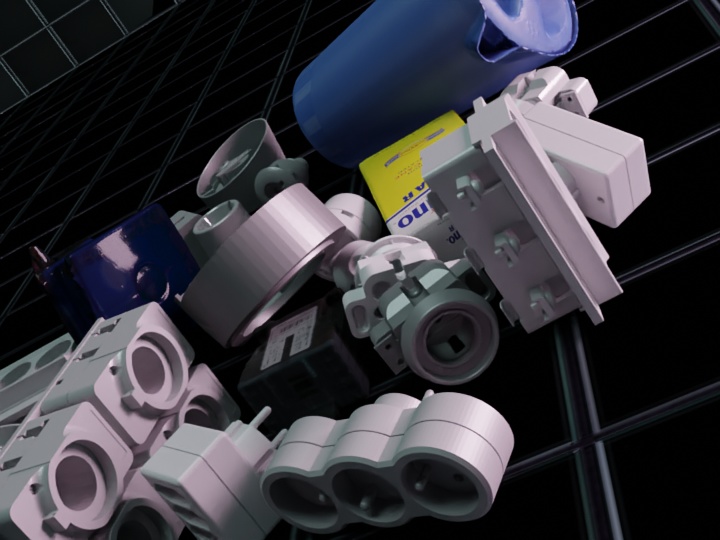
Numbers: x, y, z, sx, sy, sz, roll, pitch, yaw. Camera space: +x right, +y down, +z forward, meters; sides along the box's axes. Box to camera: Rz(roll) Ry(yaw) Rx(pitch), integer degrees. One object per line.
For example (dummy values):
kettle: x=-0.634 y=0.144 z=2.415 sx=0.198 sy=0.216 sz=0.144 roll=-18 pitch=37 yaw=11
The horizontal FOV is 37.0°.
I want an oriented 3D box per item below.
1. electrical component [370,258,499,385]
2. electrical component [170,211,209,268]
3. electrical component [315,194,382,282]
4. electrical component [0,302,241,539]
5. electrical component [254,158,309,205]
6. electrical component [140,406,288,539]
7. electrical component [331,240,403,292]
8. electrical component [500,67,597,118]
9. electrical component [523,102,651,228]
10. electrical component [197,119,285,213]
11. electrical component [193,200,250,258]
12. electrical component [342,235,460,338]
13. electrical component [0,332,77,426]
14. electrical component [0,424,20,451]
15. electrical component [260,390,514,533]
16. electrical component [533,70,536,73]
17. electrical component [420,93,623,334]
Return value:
electrical component: x=0.047 y=0.032 z=0.625 sx=0.078 sy=0.058 sz=0.057 roll=-38 pitch=22 yaw=2
electrical component: x=-0.180 y=-0.010 z=1.012 sx=0.089 sy=0.050 sz=0.056 roll=-42 pitch=25 yaw=-17
electrical component: x=-0.014 y=-0.026 z=0.823 sx=0.055 sy=0.055 sz=0.047 roll=-18 pitch=24 yaw=33
electrical component: x=-0.148 y=0.117 z=0.655 sx=0.060 sy=0.105 sz=0.186 roll=-20 pitch=27 yaw=29
electrical component: x=-0.068 y=-0.087 z=1.026 sx=0.048 sy=0.048 sz=0.062 roll=-18 pitch=21 yaw=32
electrical component: x=-0.071 y=0.112 z=0.614 sx=0.047 sy=0.065 sz=0.076 roll=0 pitch=40 yaw=52
electrical component: x=0.000 y=0.000 z=0.767 sx=0.043 sy=0.043 sz=0.062 roll=-41 pitch=23 yaw=-17
electrical component: x=0.128 y=-0.111 z=0.798 sx=0.078 sy=0.058 sz=0.057 roll=-6 pitch=33 yaw=47
electrical component: x=0.124 y=-0.055 z=0.675 sx=0.076 sy=0.047 sz=0.083 roll=-42 pitch=46 yaw=-19
electrical component: x=-0.119 y=-0.098 z=1.084 sx=0.099 sy=0.064 sz=0.099 roll=-28 pitch=24 yaw=14
electrical component: x=-0.118 y=-0.031 z=0.976 sx=0.055 sy=0.047 sz=0.055 roll=-28 pitch=24 yaw=14
electrical component: x=0.027 y=0.011 z=0.690 sx=0.078 sy=0.058 sz=0.057 roll=-17 pitch=23 yaw=0
electrical component: x=-0.265 y=0.108 z=0.879 sx=0.121 sy=0.063 sz=0.078 roll=-28 pitch=24 yaw=14
electrical component: x=-0.277 y=0.156 z=0.799 sx=0.099 sy=0.064 sz=0.099 roll=-28 pitch=24 yaw=13
electrical component: x=0.017 y=0.089 z=0.560 sx=0.138 sy=0.052 sz=0.073 roll=-15 pitch=29 yaw=37
electrical component: x=0.122 y=-0.181 z=0.959 sx=0.062 sy=0.048 sz=0.048 roll=-25 pitch=24 yaw=36
electrical component: x=0.088 y=-0.028 z=0.607 sx=0.063 sy=0.121 sz=0.078 roll=-30 pitch=24 yaw=16
